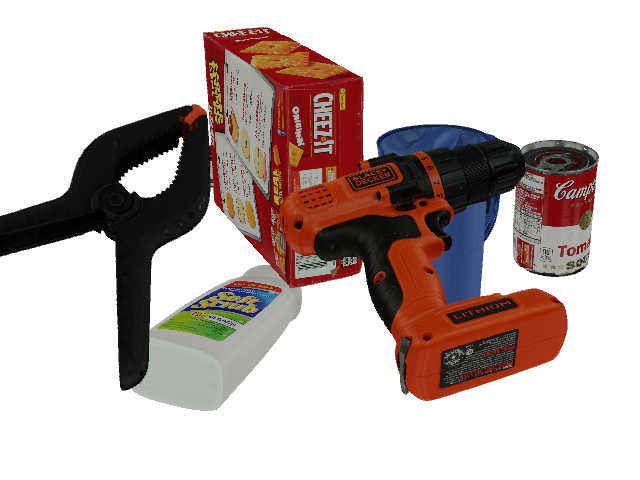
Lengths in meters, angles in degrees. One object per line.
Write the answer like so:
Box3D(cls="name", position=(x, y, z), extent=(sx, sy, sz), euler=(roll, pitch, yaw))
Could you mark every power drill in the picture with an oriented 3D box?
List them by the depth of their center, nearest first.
Box3D(cls="power drill", position=(0.084, 0.009, 0.706), extent=(0.184, 0.057, 0.188), euler=(-18, 42, -12))

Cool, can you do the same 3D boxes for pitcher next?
Box3D(cls="pitcher", position=(0.146, -0.015, 1.291), extent=(0.149, 0.243, 0.145), euler=(0, 23, 7))

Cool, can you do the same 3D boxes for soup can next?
Box3D(cls="soup can", position=(0.204, -0.028, 0.931), extent=(0.068, 0.102, 0.068), euler=(-2, 28, 1))

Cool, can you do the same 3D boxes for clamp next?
Box3D(cls="clamp", position=(-0.130, -0.009, 0.708), extent=(0.165, 0.209, 0.036), euler=(36, -30, 13))

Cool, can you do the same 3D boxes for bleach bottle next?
Box3D(cls="bleach bottle", position=(-0.089, 0.079, 1.065), extent=(0.103, 0.068, 0.250), euler=(11, 23, 16))

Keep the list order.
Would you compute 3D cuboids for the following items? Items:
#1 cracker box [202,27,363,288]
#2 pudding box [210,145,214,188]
Box3D(cls="cracker box", position=(-0.033, -0.079, 0.895), extent=(0.072, 0.164, 0.214), euler=(-9, 24, -19))
Box3D(cls="pudding box", position=(-0.089, -0.092, 1.272), extent=(0.090, 0.039, 0.113), euler=(8, 24, 13))
